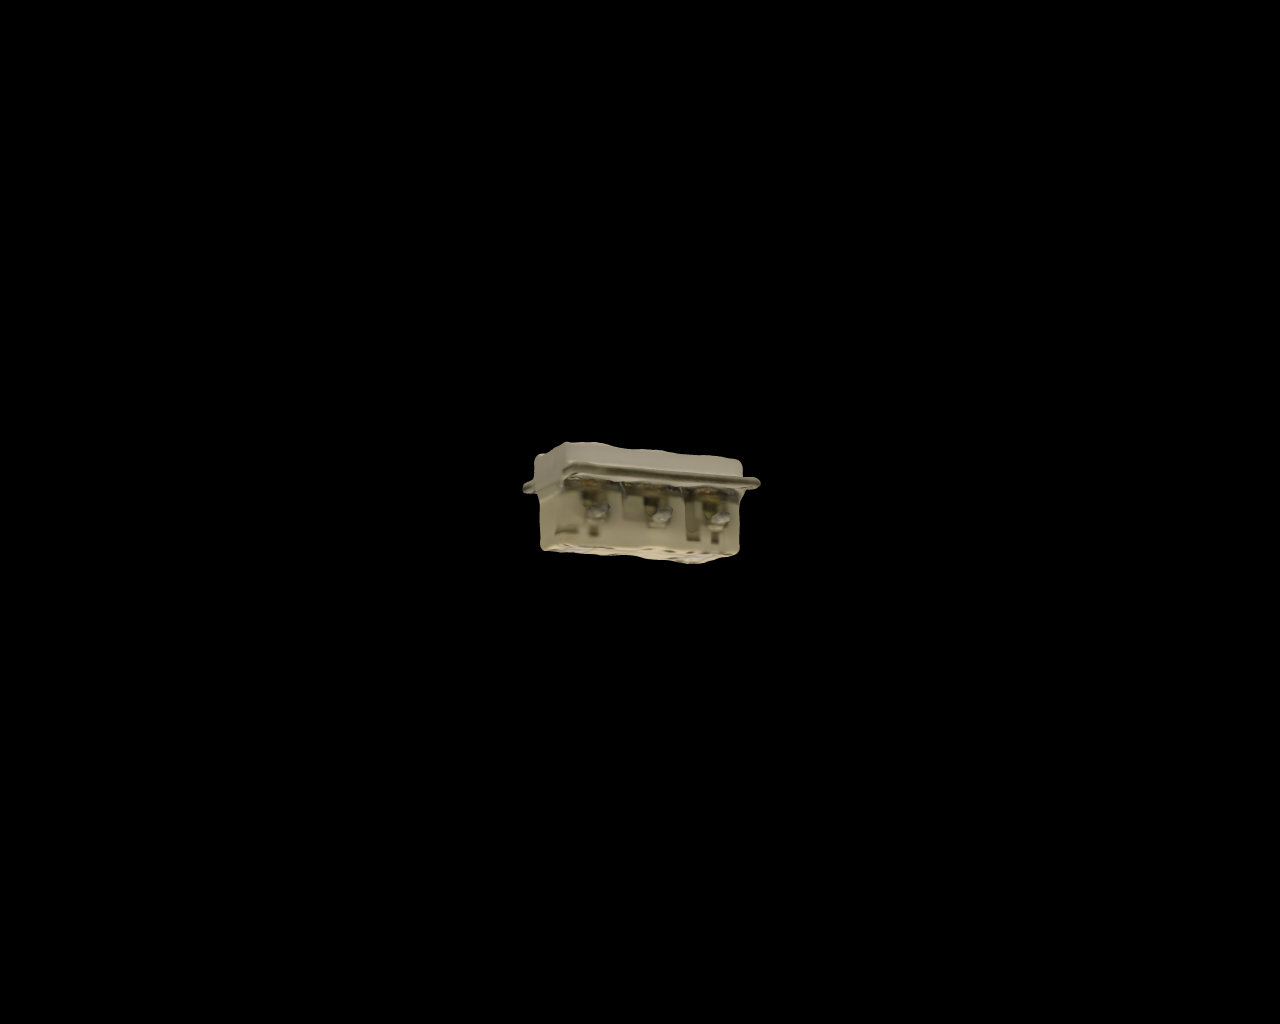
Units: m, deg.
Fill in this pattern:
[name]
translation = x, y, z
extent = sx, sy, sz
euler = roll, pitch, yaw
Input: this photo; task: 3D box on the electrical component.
[electrical component]
translation = 0.001, -0.003, 0.650
extent = 0.121, 0.063, 0.078
euler = 5, -11, -28
